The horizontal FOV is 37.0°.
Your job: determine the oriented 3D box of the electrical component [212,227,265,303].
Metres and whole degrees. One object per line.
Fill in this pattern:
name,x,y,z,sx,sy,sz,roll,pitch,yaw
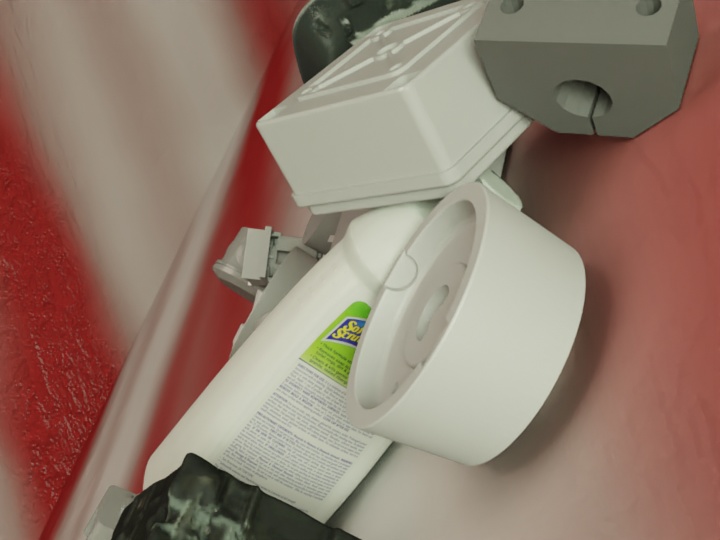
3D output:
electrical component,-0.089,0.002,0.971,0.051,0.080,0.080,-59,12,-10

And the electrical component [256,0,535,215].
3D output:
electrical component,0.026,-0.081,0.513,0.109,0.056,0.109,-4,32,48

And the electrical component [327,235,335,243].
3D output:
electrical component,0.000,0.000,0.710,0.063,0.042,0.081,-65,12,-2

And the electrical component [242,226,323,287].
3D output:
electrical component,-0.062,-0.007,0.892,0.081,0.064,0.042,87,-170,-82

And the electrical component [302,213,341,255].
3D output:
electrical component,-0.022,-0.076,0.875,0.052,0.074,0.138,-48,20,50

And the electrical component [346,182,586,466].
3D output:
electrical component,0.047,0.026,0.432,0.108,0.060,0.108,-57,14,23

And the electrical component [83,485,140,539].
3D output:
electrical component,-0.162,0.208,0.819,0.055,0.089,0.050,-58,14,20

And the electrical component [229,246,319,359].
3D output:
electrical component,-0.055,0.033,0.808,0.099,0.064,0.099,-58,14,23

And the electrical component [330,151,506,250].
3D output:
electrical component,0.029,-0.028,0.616,0.108,0.056,0.108,-48,20,49

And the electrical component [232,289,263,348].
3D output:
electrical component,-0.078,0.050,0.908,0.055,0.045,0.045,-64,13,0

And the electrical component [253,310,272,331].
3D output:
electrical component,-0.043,0.057,0.707,0.048,0.066,0.055,-50,51,44
